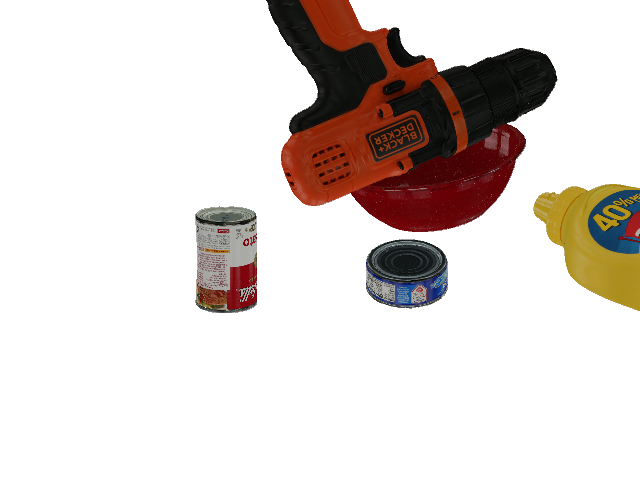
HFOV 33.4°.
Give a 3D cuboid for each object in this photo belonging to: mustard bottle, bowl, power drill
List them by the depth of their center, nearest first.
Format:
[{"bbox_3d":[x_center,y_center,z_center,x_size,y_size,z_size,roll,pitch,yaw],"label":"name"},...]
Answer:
[{"bbox_3d":[0.038,-0.134,0.652,0.184,0.187,0.057,-24,8,-10],"label":"power drill"},{"bbox_3d":[0.211,0.009,0.662,0.096,0.058,0.192,-27,36,-30],"label":"mustard bottle"},{"bbox_3d":[0.093,-0.051,0.891,0.162,0.055,0.162,-10,23,4],"label":"bowl"}]

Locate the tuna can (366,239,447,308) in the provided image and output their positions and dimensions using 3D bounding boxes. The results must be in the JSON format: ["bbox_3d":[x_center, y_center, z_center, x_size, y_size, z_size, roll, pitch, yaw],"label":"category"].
[{"bbox_3d":[0.090,0.033,1.112,0.086,0.034,0.086,-2,30,1],"label":"tuna can"}]

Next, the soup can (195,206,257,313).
[{"bbox_3d":[-0.103,0.020,1.161,0.068,0.102,0.068,1,17,0],"label":"soup can"}]
